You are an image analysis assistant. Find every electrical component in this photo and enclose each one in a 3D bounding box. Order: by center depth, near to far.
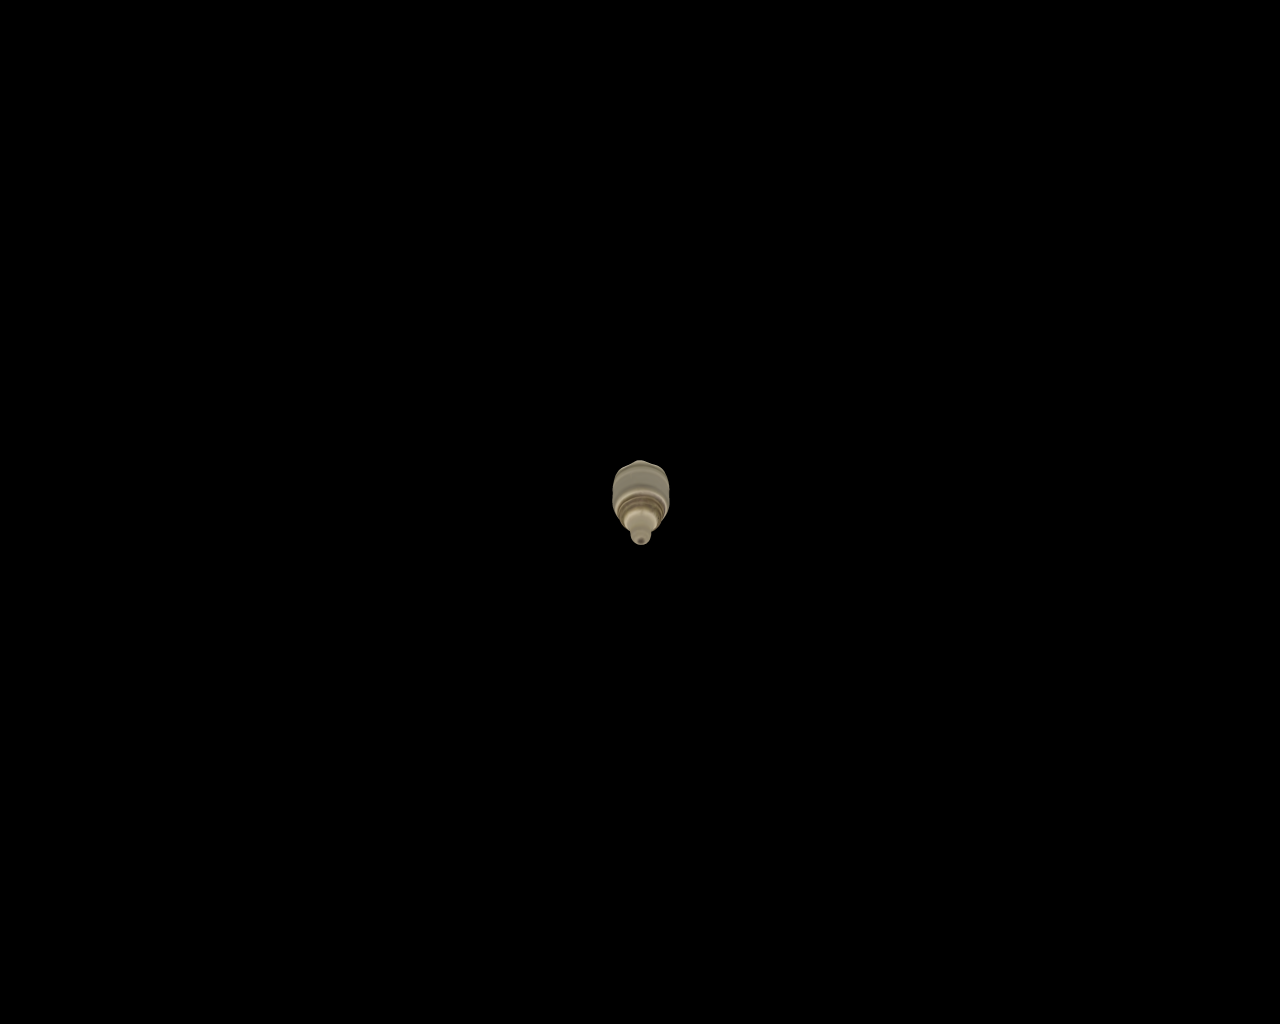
[{"bbox_3d":[0.001,-0.003,0.650,0.035,0.035,0.061,0,41,0],"label":"electrical component"}]
